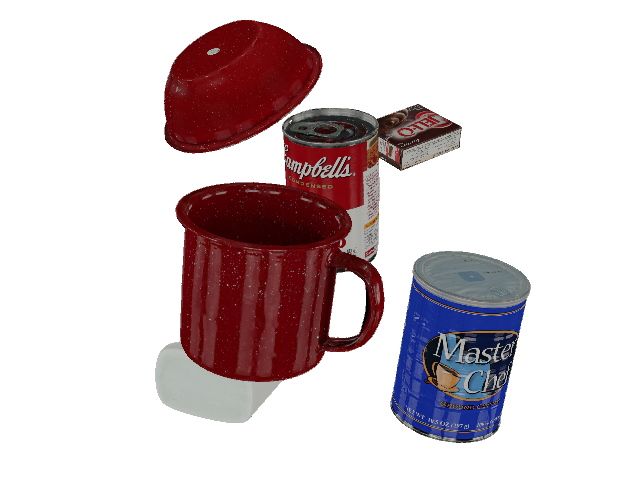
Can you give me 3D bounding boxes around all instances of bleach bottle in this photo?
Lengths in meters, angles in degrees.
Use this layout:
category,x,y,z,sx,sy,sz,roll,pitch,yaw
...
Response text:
category,x,y,z,sx,sy,sz,roll,pitch,yaw
bleach bottle,-0.062,0.092,1.070,0.103,0.068,0.250,12,23,17

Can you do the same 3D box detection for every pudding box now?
category,x,y,z,sx,sy,sz,roll,pitch,yaw
pudding box,0.124,-0.143,1.468,0.113,0.039,0.090,-25,40,-29

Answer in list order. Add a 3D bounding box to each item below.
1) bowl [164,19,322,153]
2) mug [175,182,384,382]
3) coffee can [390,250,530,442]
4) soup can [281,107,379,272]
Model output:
category,x,y,z,sx,sy,sz,roll,pitch,yaw
bowl,-0.082,-0.150,0.962,0.162,0.055,0.162,-20,35,15
mug,-0.022,0.025,0.571,0.117,0.081,0.093,13,24,16
coffee can,0.123,0.093,0.954,0.103,0.140,0.103,6,22,-3
soup can,0.008,-0.037,0.770,0.068,0.102,0.068,-1,28,1
